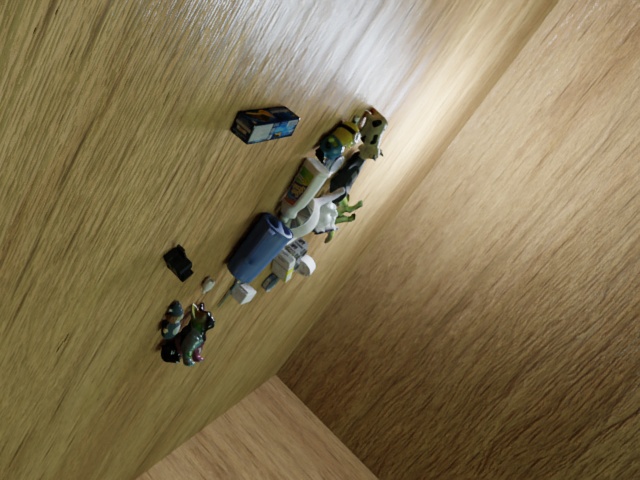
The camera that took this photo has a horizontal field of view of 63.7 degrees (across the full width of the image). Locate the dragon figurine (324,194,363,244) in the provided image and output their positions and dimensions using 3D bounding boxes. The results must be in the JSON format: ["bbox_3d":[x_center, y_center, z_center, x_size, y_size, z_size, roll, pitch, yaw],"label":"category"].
[{"bbox_3d":[0.042,-0.111,2.316,0.244,0.124,0.402,-7,137,-43],"label":"dragon figurine"}]

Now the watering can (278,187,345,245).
[{"bbox_3d":[-0.041,-0.112,1.975,0.349,0.105,0.221,-45,164,-7],"label":"watering can"}]

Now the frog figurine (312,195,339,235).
[{"bbox_3d":[0.007,-0.109,2.160,0.137,0.159,0.123,-9,-177,-9],"label":"frog figurine"}]
